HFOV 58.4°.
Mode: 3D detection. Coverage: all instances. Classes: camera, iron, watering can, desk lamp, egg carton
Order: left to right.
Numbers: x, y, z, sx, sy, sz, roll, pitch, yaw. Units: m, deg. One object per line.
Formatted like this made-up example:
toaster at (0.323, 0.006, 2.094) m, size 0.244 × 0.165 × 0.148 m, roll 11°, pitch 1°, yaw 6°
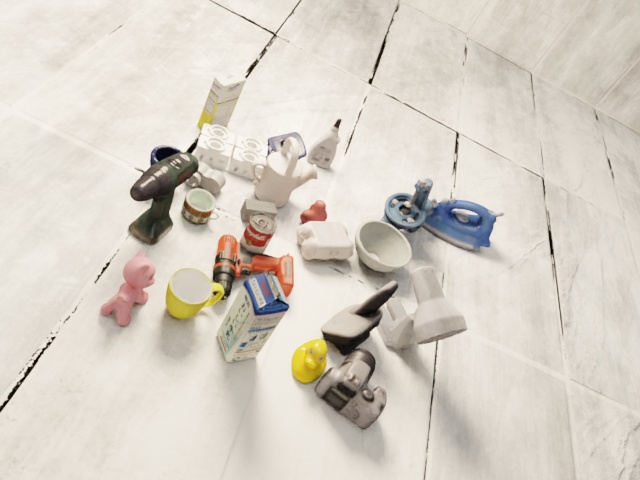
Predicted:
watering can at (-0.091, -0.187, 1.513) m, size 0.173 × 0.194 × 0.100 m, roll -11°, pitch 57°, yaw -37°
egg carton at (0.014, 0.005, 1.487) m, size 0.151 × 0.069 × 0.107 m, roll 0°, pitch 51°, yaw -31°
camera at (0.086, 0.302, 1.227) m, size 0.143 × 0.100 × 0.137 m, roll 36°, pitch 42°, yaw 5°
desk lamp at (0.229, 0.175, 1.349) m, size 0.118 × 0.213 × 0.203 m, roll -3°, pitch 53°, yaw -33°
iron at (0.428, -0.072, 1.755) m, size 0.259 × 0.141 × 0.118 m, roll 19°, pitch 44°, yaw -15°

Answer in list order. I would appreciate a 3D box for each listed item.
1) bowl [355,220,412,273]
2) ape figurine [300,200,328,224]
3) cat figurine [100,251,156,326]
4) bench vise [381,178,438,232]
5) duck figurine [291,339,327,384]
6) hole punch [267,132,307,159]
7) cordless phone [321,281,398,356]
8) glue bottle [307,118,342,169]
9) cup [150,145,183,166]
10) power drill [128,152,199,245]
bowl at (0.159, 0.029, 1.548) m, size 0.168 × 0.074 × 0.167 m, roll 17°, pitch 44°, yaw -17°
ape figurine at (-0.009, -0.071, 1.528) m, size 0.078 × 0.092 × 0.076 m, roll 10°, pitch 46°, yaw -23°
cat figurine at (-0.373, 0.088, 1.142) m, size 0.067 × 0.117 × 0.128 m, roll 28°, pitch 42°, yaw -4°
bench vise at (0.268, -0.112, 1.638) m, size 0.121 × 0.219 × 0.208 m, roll 41°, pitch 43°, yaw 10°
duck figurine at (-0.012, 0.247, 1.232) m, size 0.077 × 0.086 × 0.105 m, roll 32°, pitch 42°, yaw 0°
hole punch at (-0.101, -0.255, 1.647) m, size 0.101 × 0.091 × 0.108 m, roll 1°, pitch 51°, yaw -30°
cordless phone at (0.095, 0.164, 1.300) m, size 0.094 × 0.185 × 0.148 m, roll 43°, pitch 43°, yaw 12°
glue bottle at (0.025, -0.291, 1.696) m, size 0.078 × 0.173 × 0.037 m, roll 22°, pitch 43°, yaw -11°
cup at (-0.365, -0.171, 1.408) m, size 0.118 × 0.095 × 0.091 m, roll -7°, pitch 55°, yaw -35°
power drill at (-0.353, -0.092, 1.255) m, size 0.075 × 0.208 × 0.230 m, roll 32°, pitch 42°, yaw 0°
